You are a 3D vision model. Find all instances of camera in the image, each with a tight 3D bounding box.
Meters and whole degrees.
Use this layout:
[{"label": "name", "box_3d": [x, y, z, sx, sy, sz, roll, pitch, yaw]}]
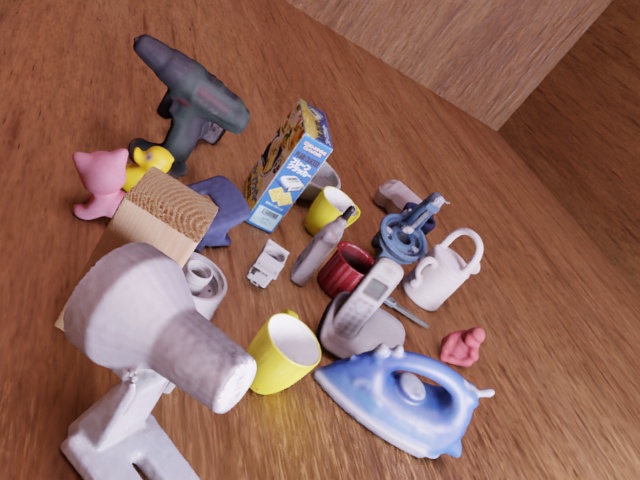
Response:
[{"label": "camera", "box_3d": [-0.261, -0.265, 1.174, 0.143, 0.100, 0.137, 35, 27, -6]}]

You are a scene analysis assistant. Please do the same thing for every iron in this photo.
[{"label": "iron", "box_3d": [0.132, 0.222, 0.871, 0.259, 0.141, 0.118, 31, 28, -15]}]

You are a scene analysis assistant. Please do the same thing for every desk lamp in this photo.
[{"label": "desk lamp", "box_3d": [-0.164, 0.138, 0.560, 0.203, 0.213, 0.118, 46, 28, 13]}]

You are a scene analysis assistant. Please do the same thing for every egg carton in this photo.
[{"label": "egg carton", "box_3d": [0.218, -0.097, 1.537, 0.150, 0.069, 0.107, 41, 27, 5]}]

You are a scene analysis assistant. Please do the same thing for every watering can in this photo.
[{"label": "watering can", "box_3d": [0.280, 0.054, 1.247, 0.100, 0.194, 0.173, 48, 29, 17]}]

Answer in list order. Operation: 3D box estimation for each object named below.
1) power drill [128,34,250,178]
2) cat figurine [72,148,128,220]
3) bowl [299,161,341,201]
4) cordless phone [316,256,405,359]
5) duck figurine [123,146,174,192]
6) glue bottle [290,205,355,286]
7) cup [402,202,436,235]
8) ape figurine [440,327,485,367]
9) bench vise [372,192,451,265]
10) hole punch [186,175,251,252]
[{"label": "power drill", "box_3d": [-0.250, -0.220, 1.003, 0.230, 0.208, 0.075, 21, 32, -31]}, {"label": "cat figurine", "box_3d": [-0.297, -0.075, 0.824, 0.128, 0.117, 0.067, 34, 28, -9]}, {"label": "bowl", "box_3d": [-0.040, -0.141, 1.285, 0.168, 0.074, 0.167, 29, 29, -18]}, {"label": "cordless phone", "box_3d": [0.095, 0.122, 0.930, 0.148, 0.185, 0.094, 29, 29, -18]}, {"label": "duck figurine", "box_3d": [-0.272, -0.113, 0.947, 0.105, 0.086, 0.077, 28, 29, -20]}, {"label": "glue bottle", "box_3d": [0.009, 0.004, 1.018, 0.037, 0.173, 0.078, 34, 28, -9]}, {"label": "cup", "box_3d": [0.231, -0.033, 1.429, 0.091, 0.095, 0.118, 50, 29, 21]}, {"label": "ape figurine", "box_3d": [0.289, 0.207, 1.140, 0.077, 0.092, 0.076, 44, 28, 10]}, {"label": "bench vise", "box_3d": [0.188, -0.040, 1.249, 0.122, 0.219, 0.207, 27, 29, -21]}, {"label": "hole punch", "box_3d": [-0.184, -0.048, 0.950, 0.101, 0.091, 0.108, -5, 50, -53]}]
